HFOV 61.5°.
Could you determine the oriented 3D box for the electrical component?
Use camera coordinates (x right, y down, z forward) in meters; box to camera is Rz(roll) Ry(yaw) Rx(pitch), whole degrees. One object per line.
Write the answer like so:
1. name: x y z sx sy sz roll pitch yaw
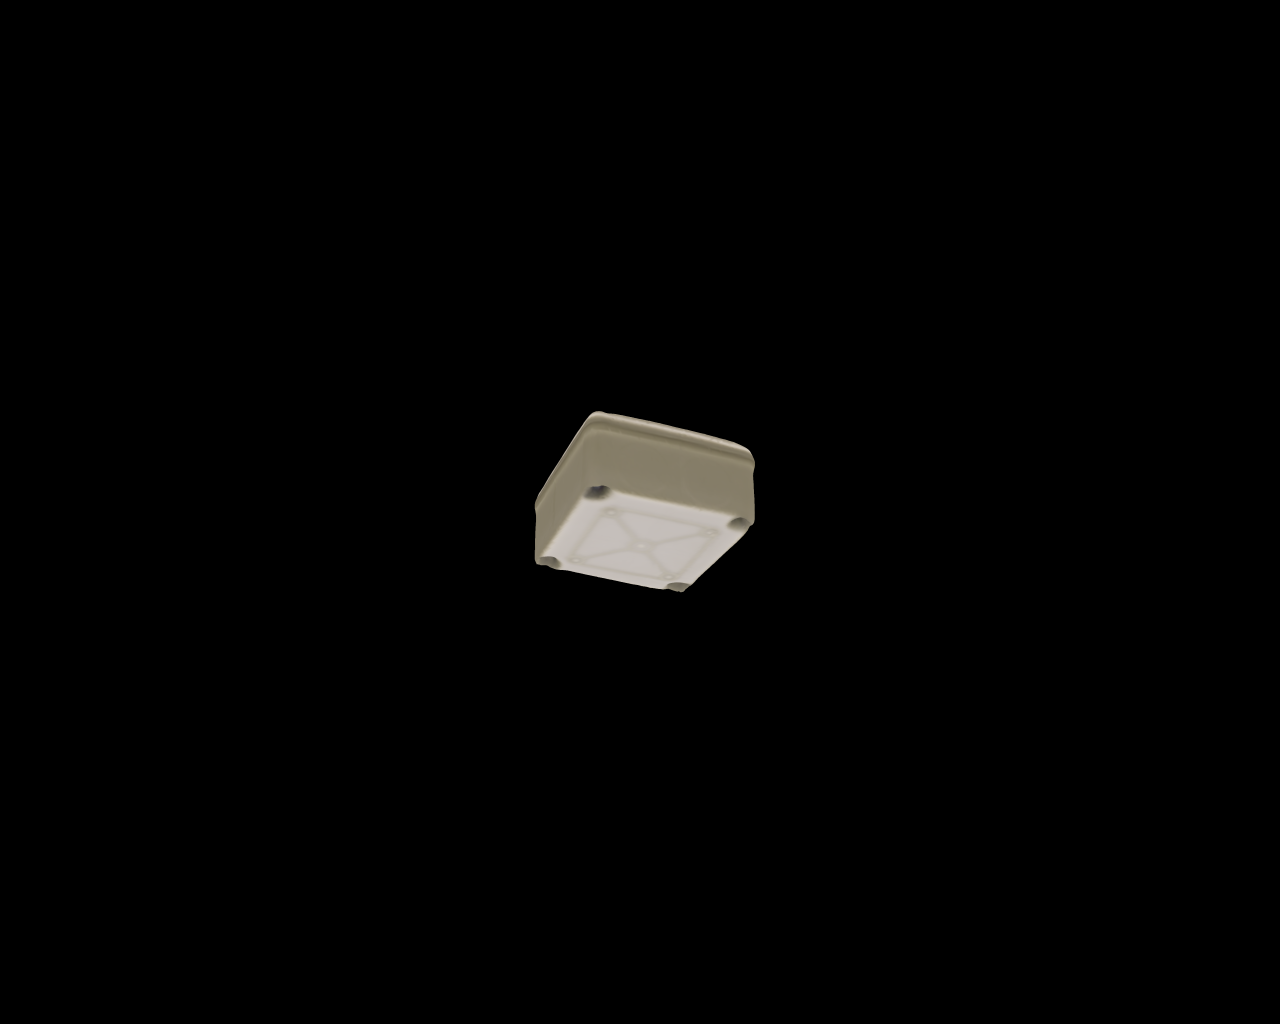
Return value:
1. electrical component: 0.001 -0.003 0.650 0.109 0.056 0.108 12 -33 -19
